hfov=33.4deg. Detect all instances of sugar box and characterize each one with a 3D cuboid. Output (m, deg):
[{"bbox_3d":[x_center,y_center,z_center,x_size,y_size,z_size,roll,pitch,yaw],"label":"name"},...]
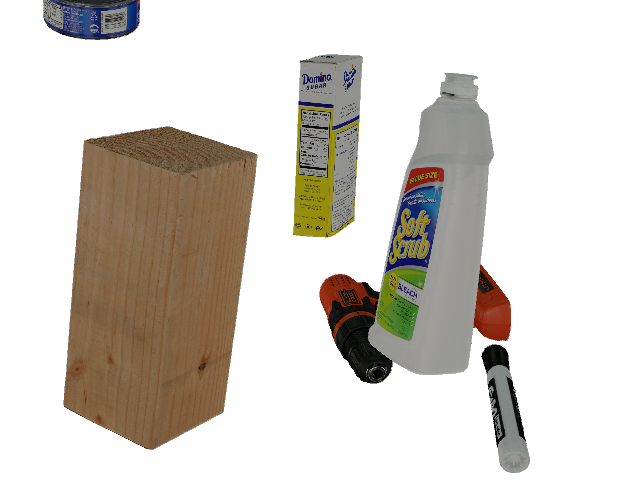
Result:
[{"bbox_3d":[0.007,-0.098,1.084,0.048,0.176,0.093,5,14,17],"label":"sugar box"}]

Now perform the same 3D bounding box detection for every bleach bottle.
[{"bbox_3d":[0.099,-0.018,0.916,0.068,0.251,0.103,-1,15,-26],"label":"bleach bottle"}]

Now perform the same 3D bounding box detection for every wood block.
[{"bbox_3d":[-0.117,0.031,0.774,0.090,0.206,0.090,20,21,29],"label":"wood block"}]

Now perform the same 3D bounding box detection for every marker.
[{"bbox_3d":[0.123,0.108,0.716,0.020,0.020,0.121,0,29,2],"label":"marker"}]

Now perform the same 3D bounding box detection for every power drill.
[{"bbox_3d":[0.102,0.083,1.134,0.187,0.057,0.184,-6,28,-11],"label":"power drill"}]

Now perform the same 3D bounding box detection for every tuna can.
[{"bbox_3d":[-0.203,-0.209,0.947,0.086,0.034,0.086,5,33,-4],"label":"tuna can"}]
